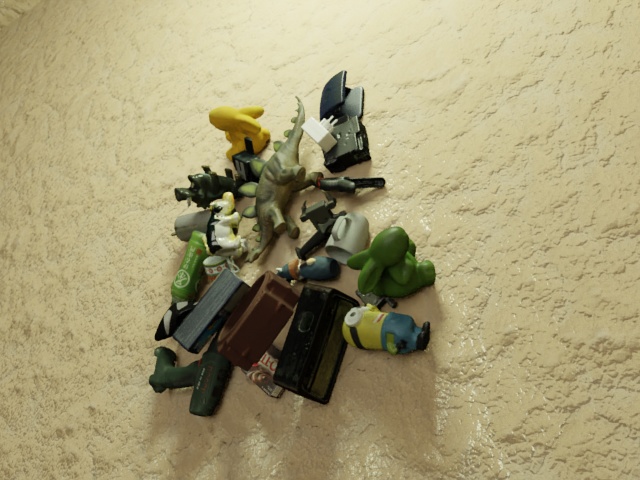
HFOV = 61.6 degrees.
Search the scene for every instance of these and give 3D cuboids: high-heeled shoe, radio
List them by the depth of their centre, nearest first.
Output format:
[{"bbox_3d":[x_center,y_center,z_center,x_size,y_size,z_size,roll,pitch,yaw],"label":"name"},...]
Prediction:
[{"bbox_3d":[-0.006,0.210,1.111,0.073,0.131,0.229,7,71,35],"label":"radio"},{"bbox_3d":[-0.287,0.194,1.316,0.249,0.086,0.145,-43,46,-6],"label":"high-heeled shoe"}]

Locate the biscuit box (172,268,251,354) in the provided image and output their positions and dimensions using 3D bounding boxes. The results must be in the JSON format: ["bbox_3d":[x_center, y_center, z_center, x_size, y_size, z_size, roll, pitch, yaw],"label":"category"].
[{"bbox_3d":[-0.252,0.166,1.246,0.063,0.059,0.202,35,82,24],"label":"biscuit box"}]

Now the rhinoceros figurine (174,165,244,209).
[{"bbox_3d":[-0.295,-0.137,1.429,0.073,0.190,0.112,34,121,40],"label":"rhinoceros figurine"}]

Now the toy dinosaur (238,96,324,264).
[{"bbox_3d":[-0.101,-0.158,1.369,0.199,0.105,0.471,15,76,36],"label":"toy dinosaur"}]

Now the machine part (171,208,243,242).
[{"bbox_3d":[-0.308,-0.044,1.459,0.243,0.079,0.079,-11,61,28],"label":"machine part"}]

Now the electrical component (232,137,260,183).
[{"bbox_3d":[-0.198,-0.212,1.450,0.048,0.119,0.075,-32,45,-32],"label":"electrical component"}]

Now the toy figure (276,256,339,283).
[{"bbox_3d":[-0.032,0.071,1.241,0.155,0.058,0.064,-6,105,31],"label":"toy figure"}]

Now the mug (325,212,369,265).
[{"bbox_3d":[0.062,-0.014,1.203,0.081,0.109,0.107,5,56,38],"label":"mug"}]

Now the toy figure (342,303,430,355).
[{"bbox_3d":[0.128,0.185,1.073,0.180,0.082,0.089,9,95,28],"label":"toy figure"}]

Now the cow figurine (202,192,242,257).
[{"bbox_3d":[-0.248,-0.039,1.344,0.098,0.068,0.167,-7,66,-10],"label":"cow figurine"}]

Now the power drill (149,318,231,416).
[{"bbox_3d":[-0.302,0.297,1.291,0.207,0.086,0.232,-1,69,23],"label":"power drill"}]

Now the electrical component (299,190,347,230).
[{"bbox_3d":[0.002,-0.068,1.285,0.102,0.078,0.045,-31,29,22],"label":"electrical component"}]

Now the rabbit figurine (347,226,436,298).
[{"bbox_3d":[0.135,0.035,1.070,0.159,0.170,0.121,-24,53,0],"label":"rabbit figurine"}]

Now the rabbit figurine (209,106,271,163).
[{"bbox_3d":[-0.225,-0.304,1.478,0.162,0.173,0.122,-13,57,31],"label":"rabbit figurine"}]

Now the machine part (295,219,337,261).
[{"bbox_3d":[-0.003,-0.004,1.259,0.139,0.084,0.039,-41,75,23],"label":"machine part"}]

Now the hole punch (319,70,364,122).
[{"bbox_3d":[0.044,-0.364,1.397,0.116,0.092,0.142,-11,65,31],"label":"hole punch"}]

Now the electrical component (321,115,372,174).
[{"bbox_3d":[0.060,-0.245,1.345,0.115,0.058,0.134,-21,58,20],"label":"electrical component"}]

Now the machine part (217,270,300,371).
[{"bbox_3d":[-0.138,0.169,1.174,0.201,0.087,0.201,-55,10,-2],"label":"machine part"}]

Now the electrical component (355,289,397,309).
[{"bbox_3d":[0.120,0.123,1.146,0.063,0.021,0.094,-48,53,3],"label":"electrical component"}]
